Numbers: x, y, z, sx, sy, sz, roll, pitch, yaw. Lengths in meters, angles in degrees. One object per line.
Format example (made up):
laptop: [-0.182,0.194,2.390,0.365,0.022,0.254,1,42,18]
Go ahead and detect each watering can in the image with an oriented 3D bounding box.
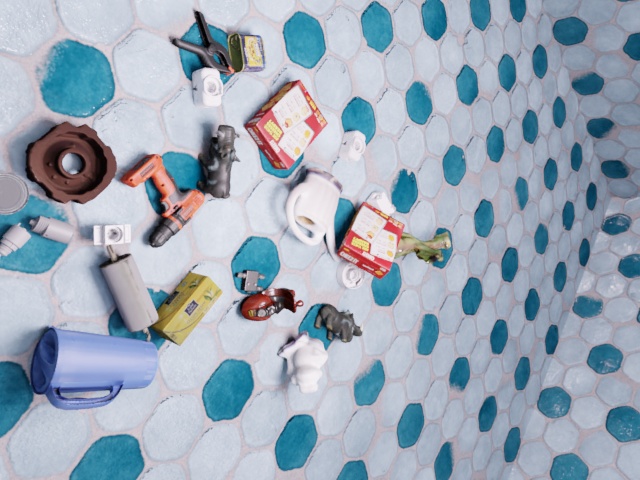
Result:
watering can: [0.005,-0.080,1.581,0.342,0.104,0.227,42,64,-51]

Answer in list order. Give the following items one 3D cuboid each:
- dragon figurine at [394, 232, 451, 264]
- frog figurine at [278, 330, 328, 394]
dragon figurine: [0.303,0.033,1.762,0.414,0.243,0.121,-19,111,-42]
frog figurine: [-0.035,0.368,1.514,0.137,0.162,0.120,-31,151,-2]
